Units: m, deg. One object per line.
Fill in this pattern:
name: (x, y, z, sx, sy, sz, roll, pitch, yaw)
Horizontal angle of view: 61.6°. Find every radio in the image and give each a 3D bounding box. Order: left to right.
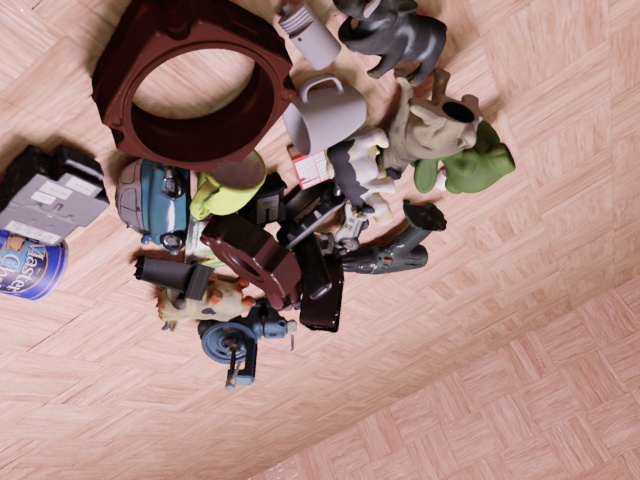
radio: (0.008, 0.120, 1.112, 0.073, 0.131, 0.229, 5, 167, 7)

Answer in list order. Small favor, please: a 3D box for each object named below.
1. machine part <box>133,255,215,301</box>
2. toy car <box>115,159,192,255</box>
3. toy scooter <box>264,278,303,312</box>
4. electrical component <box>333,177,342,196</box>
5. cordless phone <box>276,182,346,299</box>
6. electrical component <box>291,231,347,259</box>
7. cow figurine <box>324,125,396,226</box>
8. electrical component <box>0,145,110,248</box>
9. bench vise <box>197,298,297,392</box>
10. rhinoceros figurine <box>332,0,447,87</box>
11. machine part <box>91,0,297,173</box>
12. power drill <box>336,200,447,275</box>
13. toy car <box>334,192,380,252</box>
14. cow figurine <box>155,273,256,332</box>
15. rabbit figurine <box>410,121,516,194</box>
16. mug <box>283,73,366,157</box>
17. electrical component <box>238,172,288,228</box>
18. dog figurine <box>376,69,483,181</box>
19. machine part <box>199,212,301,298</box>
machine part: (-0.261, 0.064, 0.954, 0.139, 0.039, 0.084, 22, 98, -32)
toy car: (-0.234, -0.058, 0.755, 0.103, 0.109, 0.161, 2, 136, -9)
toy scooter: (-0.070, 0.095, 1.082, 0.075, 0.135, 0.183, -29, 151, 6)
electrical component: (0.046, -0.120, 0.884, 0.063, 0.021, 0.093, -33, 146, -44)
cordless phone: (-0.001, -0.003, 0.925, 0.146, 0.184, 0.088, -38, 143, 24)
electrical component: (-0.008, 0.011, 1.039, 0.102, 0.045, 0.078, -8, 165, 44)
cow figurine: (0.063, -0.088, 0.835, 0.098, 0.068, 0.167, -19, 118, -10)
electrical component: (-0.349, -0.059, 0.704, 0.134, 0.058, 0.114, -39, 150, 12)
bench vise: (-0.157, 0.227, 1.148, 0.224, 0.241, 0.128, 9, 120, -8)
rhinoceros figurine: (0.090, -0.265, 0.679, 0.190, 0.073, 0.112, 5, 141, -41)
machine part: (-0.145, -0.179, 0.637, 0.201, 0.087, 0.201, 10, 137, -45)
power drill: (0.163, 0.008, 1.165, 0.232, 0.086, 0.207, 3, 137, -30)
toy car: (0.070, -0.051, 1.007, 0.056, 0.073, 0.201, 24, 144, 7)
cow figurine: (-0.237, 0.123, 1.065, 0.127, 0.085, 0.194, -41, 150, 24)
rabbit figurine: (0.226, -0.160, 0.942, 0.170, 0.121, 0.159, 30, 130, -34)
mug: (0.010, -0.185, 0.757, 0.107, 0.081, 0.109, -26, 136, -21)
electrical component: (-0.098, -0.051, 0.894, 0.075, 0.048, 0.119, -13, 136, -25)
dog figurine: (0.155, -0.144, 0.832, 0.121, 0.172, 0.190, 0, 137, -18)
machine part: (-0.113, 0.026, 0.882, 0.056, 0.180, 0.179, -55, 157, -19)
